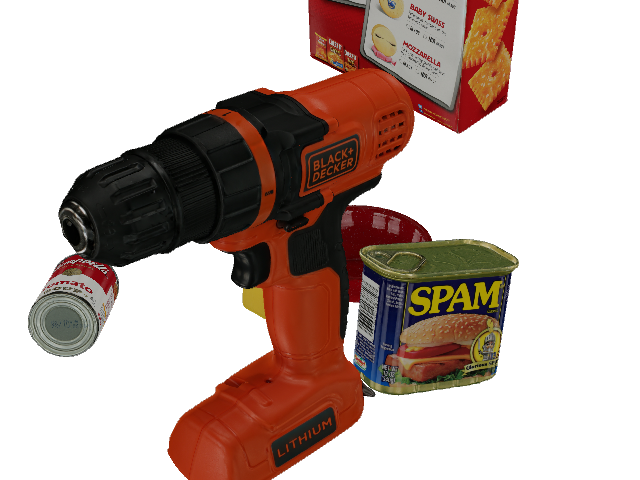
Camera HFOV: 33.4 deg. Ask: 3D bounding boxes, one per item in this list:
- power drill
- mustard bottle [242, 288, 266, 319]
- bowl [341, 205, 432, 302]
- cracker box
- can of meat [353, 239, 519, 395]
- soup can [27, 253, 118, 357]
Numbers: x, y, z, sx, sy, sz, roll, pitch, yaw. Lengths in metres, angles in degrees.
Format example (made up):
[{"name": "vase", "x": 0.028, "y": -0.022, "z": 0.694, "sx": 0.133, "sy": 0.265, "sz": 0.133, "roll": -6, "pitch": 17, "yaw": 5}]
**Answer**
[{"name": "power drill", "x": -0.032, "y": 0.025, "z": 0.487, "sx": 0.184, "sy": 0.188, "sz": 0.057, "roll": -24, "pitch": 41, "yaw": -38}, {"name": "mustard bottle", "x": -0.023, "y": -0.028, "z": 0.949, "sx": 0.058, "sy": 0.192, "sz": 0.096, "roll": 28, "pitch": 39, "yaw": 30}, {"name": "bowl", "x": 0.043, "y": 0.022, "z": 1.193, "sx": 0.162, "sy": 0.055, "sz": 0.162, "roll": 1, "pitch": 31, "yaw": -1}, {"name": "cracker box", "x": 0.068, "y": -0.210, "z": 0.799, "sx": 0.072, "sy": 0.214, "sz": 0.164, "roll": -34, "pitch": 51, "yaw": -31}, {"name": "can of meat", "x": 0.073, "y": 0.049, "z": 0.696, "sx": 0.101, "sy": 0.084, "sz": 0.058, "roll": -4, "pitch": 20, "yaw": -26}, {"name": "soup can", "x": -0.238, "y": 0.061, "z": 1.030, "sx": 0.068, "sy": 0.068, "sz": 0.102, "roll": 0, "pitch": 20, "yaw": 0}]
